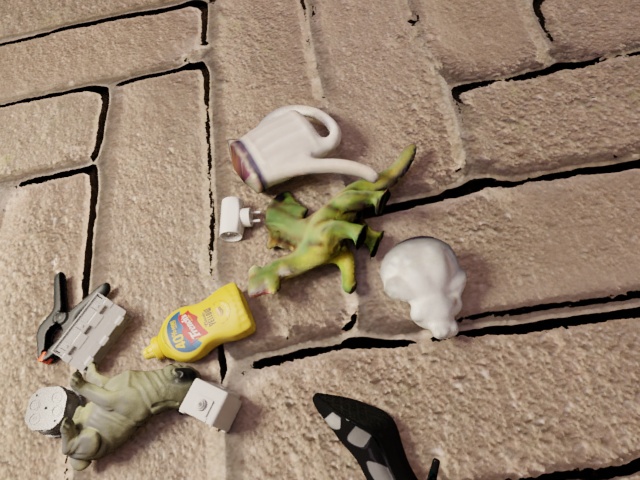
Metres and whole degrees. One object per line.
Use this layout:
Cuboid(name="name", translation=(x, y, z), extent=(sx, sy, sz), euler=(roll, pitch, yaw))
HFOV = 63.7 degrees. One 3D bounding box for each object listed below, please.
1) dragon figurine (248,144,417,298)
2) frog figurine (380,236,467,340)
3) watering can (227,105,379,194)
Cuboid(name="dragon figurine", translation=(0.003, -0.048, 0.953), extent=(0.244, 0.119, 0.418), euler=(15, 56, 26))
Cuboid(name="frog figurine", translation=(0.172, 0.078, 0.839), extent=(0.137, 0.120, 0.163), euler=(2, 49, -11))
Cuboid(name="watering can", translation=(-0.051, -0.165, 0.997), extent=(0.225, 0.102, 0.354), euler=(-30, 43, -8))
